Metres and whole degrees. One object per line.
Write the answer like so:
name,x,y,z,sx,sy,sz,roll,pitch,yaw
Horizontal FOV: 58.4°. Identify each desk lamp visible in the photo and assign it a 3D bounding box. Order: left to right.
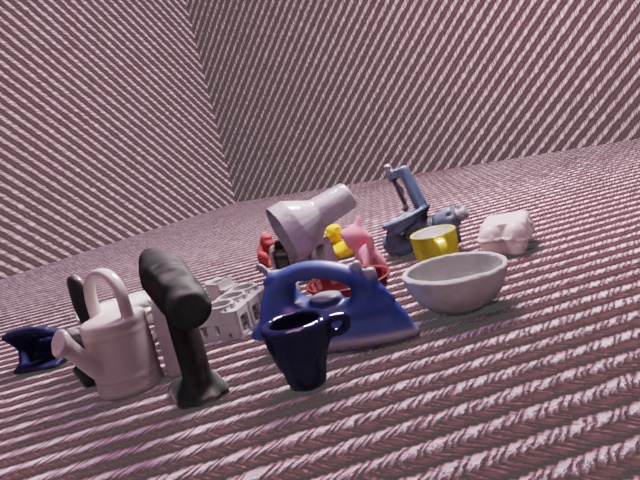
desk lamp,0.011,0.004,1.155,0.203,0.214,0.117,-16,11,-17

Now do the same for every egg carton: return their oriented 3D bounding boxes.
egg carton,0.390,-0.013,1.193,0.107,0.069,0.151,-8,11,25

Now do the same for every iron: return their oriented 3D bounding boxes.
iron,0.017,0.091,0.879,0.257,0.141,0.119,-8,11,23

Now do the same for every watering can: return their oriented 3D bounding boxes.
watering can,-0.319,0.139,0.877,0.100,0.194,0.173,-10,11,16

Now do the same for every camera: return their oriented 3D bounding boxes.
camera,-0.040,0.021,1.448,0.142,0.101,0.137,-5,13,38

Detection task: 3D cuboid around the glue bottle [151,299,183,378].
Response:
glue bottle,-0.244,0.127,0.911,0.037,0.173,0.078,-15,11,-12

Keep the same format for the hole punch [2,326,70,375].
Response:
hole punch,-0.541,0.200,1.113,0.108,0.091,0.101,-11,10,9

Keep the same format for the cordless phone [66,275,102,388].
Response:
cordless phone,-0.394,0.142,0.982,0.094,0.185,0.147,-20,13,-36

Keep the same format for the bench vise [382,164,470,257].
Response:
bench vise,0.230,-0.077,1.308,0.207,0.220,0.121,-10,11,14

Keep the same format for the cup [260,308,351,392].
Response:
cup,-0.011,0.145,0.752,0.118,0.095,0.091,-13,10,-3

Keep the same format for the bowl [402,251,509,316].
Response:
bowl,0.217,0.075,0.907,0.167,0.075,0.167,-12,10,3

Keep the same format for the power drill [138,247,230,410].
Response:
power drill,-0.198,0.118,0.804,0.076,0.208,0.229,-18,11,-26

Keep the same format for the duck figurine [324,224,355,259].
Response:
duck figurine,0.045,0.001,1.494,0.078,0.086,0.104,-19,12,-32

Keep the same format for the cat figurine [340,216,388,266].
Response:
cat figurine,0.095,0.007,1.309,0.067,0.118,0.127,-16,11,-17

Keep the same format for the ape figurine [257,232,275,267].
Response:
ape figurine,-0.143,0.025,1.578,0.078,0.092,0.076,-19,12,-30
